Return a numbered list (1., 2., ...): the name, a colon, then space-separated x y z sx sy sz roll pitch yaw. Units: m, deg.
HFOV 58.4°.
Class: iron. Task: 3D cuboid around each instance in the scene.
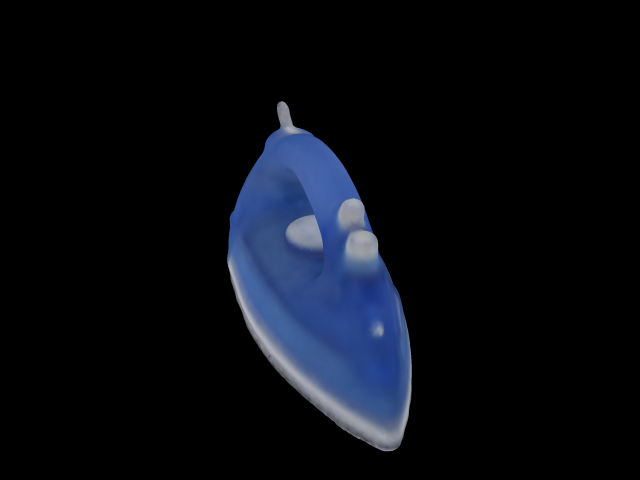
1. iron: 0.004 0.001 0.400 0.119 0.141 0.257 -9 30 -16
